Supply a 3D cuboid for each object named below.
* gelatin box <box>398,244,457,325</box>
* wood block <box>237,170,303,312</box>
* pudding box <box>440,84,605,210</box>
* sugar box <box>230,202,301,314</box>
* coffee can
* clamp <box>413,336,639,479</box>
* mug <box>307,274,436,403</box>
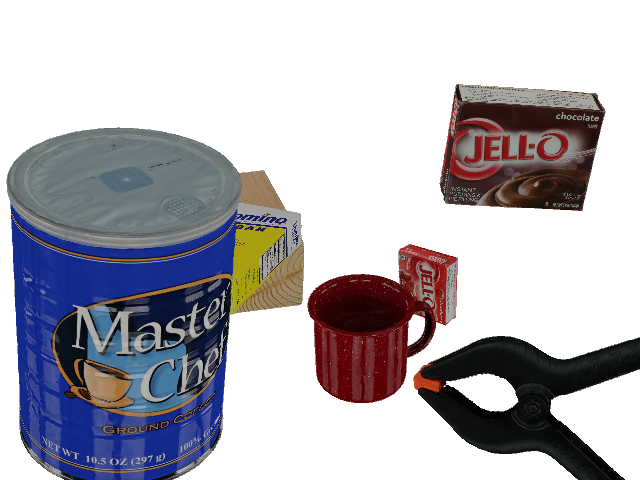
[{"bbox_3d":[0.136,0.056,1.363,0.073,0.089,0.030,18,33,35],"label":"gelatin box"},{"bbox_3d":[-0.089,-0.003,1.336,0.090,0.090,0.206,-6,29,-14],"label":"wood block"},{"bbox_3d":[0.155,-0.072,0.830,0.113,0.090,0.039,2,35,-3],"label":"pudding box"},{"bbox_3d":[-0.095,0.014,1.132,0.093,0.048,0.176,10,30,19],"label":"sugar box"},{"bbox_3d":[-0.093,0.031,0.507,0.102,0.140,0.103,5,30,-3],"label":"coffee can"},{"bbox_3d":[0.148,0.118,0.709,0.172,0.120,0.039,2,-2,19],"label":"clamp"},{"bbox_3d":[0.047,0.086,0.944,0.117,0.081,0.093,-13,33,-17],"label":"mug"}]
